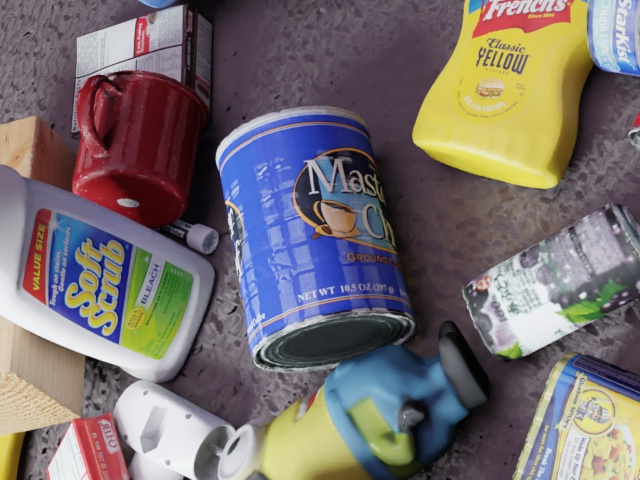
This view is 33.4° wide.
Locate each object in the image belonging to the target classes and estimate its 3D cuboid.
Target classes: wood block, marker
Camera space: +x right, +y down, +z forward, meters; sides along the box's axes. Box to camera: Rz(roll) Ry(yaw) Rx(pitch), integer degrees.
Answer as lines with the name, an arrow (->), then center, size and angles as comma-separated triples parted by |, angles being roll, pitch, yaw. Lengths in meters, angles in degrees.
wood block -> -0.226, 0.026, 0.771 | 0.090, 0.090, 0.206 | -14, 57, 16
marker -> -0.125, -0.018, 0.797 | 0.121, 0.020, 0.020 | 22, 87, 33

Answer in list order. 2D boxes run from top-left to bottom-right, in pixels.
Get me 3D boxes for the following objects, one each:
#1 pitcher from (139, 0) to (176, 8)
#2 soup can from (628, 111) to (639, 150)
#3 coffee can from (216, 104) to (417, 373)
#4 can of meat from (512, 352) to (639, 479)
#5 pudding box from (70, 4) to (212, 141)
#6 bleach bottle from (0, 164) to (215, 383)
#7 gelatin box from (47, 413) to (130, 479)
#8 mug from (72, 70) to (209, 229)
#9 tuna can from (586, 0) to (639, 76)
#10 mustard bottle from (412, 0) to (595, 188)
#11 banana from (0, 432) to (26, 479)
pitcher -> -0.052, -0.267, 0.761 | 0.243, 0.145, 0.149 | -32, 22, 17
soup can -> 0.223, -0.091, 0.591 | 0.069, 0.068, 0.102 | 23, 86, 33
coffee can -> -0.004, 0.001, 0.673 | 0.103, 0.102, 0.140 | -22, 65, 23
can of meat -> 0.157, 0.119, 0.567 | 0.084, 0.057, 0.102 | 22, 95, 35
pudding box -> -0.139, -0.125, 0.827 | 0.114, 0.039, 0.090 | -11, 69, 28
bleach bottle -> -0.169, 0.020, 0.673 | 0.068, 0.250, 0.102 | 20, 85, 33
gelatin box -> -0.156, 0.170, 0.728 | 0.089, 0.030, 0.073 | -54, 50, 46
mug -> -0.134, -0.067, 0.750 | 0.093, 0.117, 0.081 | -7, 58, 19
tuna can -> 0.186, -0.138, 0.616 | 0.034, 0.086, 0.086 | 16, 84, 34
mustard bottle -> 0.133, -0.133, 0.662 | 0.096, 0.058, 0.191 | 18, 84, 35
banana -> -0.229, 0.147, 0.795 | 0.070, 0.037, 0.198 | 17, 84, 33
